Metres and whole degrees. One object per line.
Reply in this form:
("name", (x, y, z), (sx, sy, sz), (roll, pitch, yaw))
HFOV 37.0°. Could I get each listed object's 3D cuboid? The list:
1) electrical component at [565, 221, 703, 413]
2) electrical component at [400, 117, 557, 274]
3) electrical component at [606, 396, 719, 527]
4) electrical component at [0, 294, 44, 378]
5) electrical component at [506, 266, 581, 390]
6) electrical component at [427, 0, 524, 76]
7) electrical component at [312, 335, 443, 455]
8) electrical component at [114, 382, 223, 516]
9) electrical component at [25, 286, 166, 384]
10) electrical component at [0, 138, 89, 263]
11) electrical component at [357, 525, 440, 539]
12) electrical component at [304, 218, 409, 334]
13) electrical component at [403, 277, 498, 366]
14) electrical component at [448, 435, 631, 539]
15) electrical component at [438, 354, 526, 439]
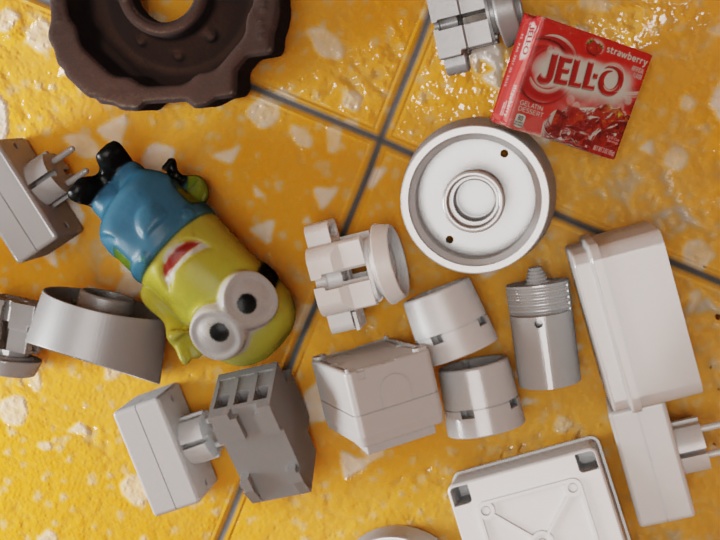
("electrical component", (0.179, 0.030, 0.712), (0.057, 0.078, 0.113), (-16, 96, 9))
("electrical component", (0.078, -0.048, 0.726), (0.108, 0.060, 0.108), (1, 99, 9))
("electrical component", (0.217, 0.121, 0.735), (0.076, 0.047, 0.083), (-15, 96, 12))
("electrical component", (-0.261, 0.050, 0.807), (0.066, 0.048, 0.055), (11, 93, 8))
("electrical component", (0.126, 0.038, 0.740), (0.043, 0.043, 0.081), (-7, 97, 11))
("electrical component", (0.079, -0.168, 0.716), (0.055, 0.048, 0.066), (-11, 98, 18))
("electrical component", (0.010, 0.085, 0.745), (0.062, 0.096, 0.061), (-15, 97, -18))
("electrical component", (-0.126, 0.126, 0.794), (0.076, 0.047, 0.083), (-20, 95, 12))
("electrical component", (-0.187, 0.048, 0.770), (0.099, 0.099, 0.064), (15, 95, 7))
("electrical component", (-0.232, -0.061, 0.783), (0.076, 0.047, 0.083), (-31, 92, 13))
("electrical component", (0.028, 0.238, 0.790), (0.099, 0.064, 0.099), (-1, 85, 11))
("electrical component", (0.000, 0.000, 0.749), (0.057, 0.058, 0.078), (-13, 96, 14))
("electrical component", (0.061, 0.035, 0.746), (0.055, 0.055, 0.047), (-22, 91, 12))
("electrical component", (0.128, 0.183, 0.747), (0.109, 0.056, 0.108), (-18, 86, 12))
("electrical component", (0.084, 0.087, 0.750), (0.055, 0.055, 0.047), (-12, 93, 11))
